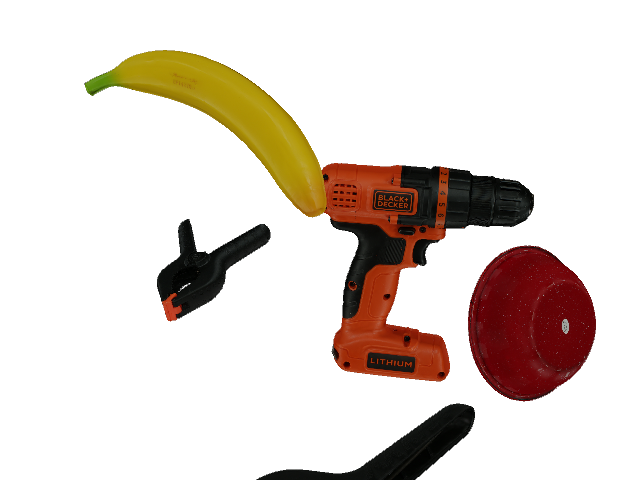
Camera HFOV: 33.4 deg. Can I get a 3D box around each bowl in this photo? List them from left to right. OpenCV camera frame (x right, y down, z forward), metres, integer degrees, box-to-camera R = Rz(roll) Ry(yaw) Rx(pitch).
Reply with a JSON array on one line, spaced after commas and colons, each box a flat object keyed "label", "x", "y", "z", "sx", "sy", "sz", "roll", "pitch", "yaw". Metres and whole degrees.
[{"label": "bowl", "x": 0.228, "y": 0.085, "z": 1.084, "sx": 0.161, "sy": 0.162, "sz": 0.055, "roll": 0, "pitch": -1, "yaw": -33}]

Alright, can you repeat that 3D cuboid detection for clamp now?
[{"label": "clamp", "x": -0.129, "y": 0.029, "z": 1.242, "sx": 0.120, "sy": 0.039, "sz": 0.171, "roll": -6, "pitch": 37, "yaw": 19}, {"label": "clamp", "x": 0.018, "y": 0.164, "z": 0.649, "sx": 0.210, "sy": 0.036, "sz": 0.164, "roll": -6, "pitch": 29, "yaw": 3}]

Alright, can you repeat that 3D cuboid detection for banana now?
[{"label": "banana", "x": -0.069, "y": -0.088, "z": 0.766, "sx": 0.198, "sy": 0.069, "sz": 0.037, "roll": 29, "pitch": -9, "yaw": 11}]

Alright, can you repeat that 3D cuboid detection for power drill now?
[{"label": "power drill", "x": 0.085, "y": 0.026, "z": 0.931, "sx": 0.184, "sy": 0.188, "sz": 0.057, "roll": 6, "pitch": 16, "yaw": 6}]
